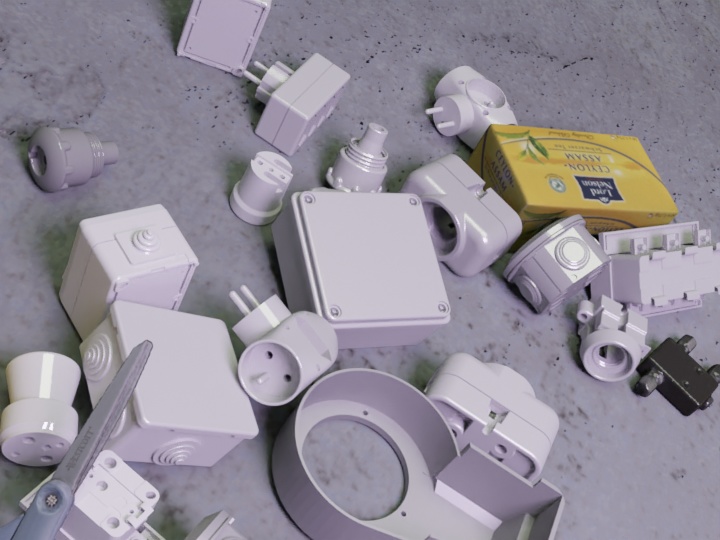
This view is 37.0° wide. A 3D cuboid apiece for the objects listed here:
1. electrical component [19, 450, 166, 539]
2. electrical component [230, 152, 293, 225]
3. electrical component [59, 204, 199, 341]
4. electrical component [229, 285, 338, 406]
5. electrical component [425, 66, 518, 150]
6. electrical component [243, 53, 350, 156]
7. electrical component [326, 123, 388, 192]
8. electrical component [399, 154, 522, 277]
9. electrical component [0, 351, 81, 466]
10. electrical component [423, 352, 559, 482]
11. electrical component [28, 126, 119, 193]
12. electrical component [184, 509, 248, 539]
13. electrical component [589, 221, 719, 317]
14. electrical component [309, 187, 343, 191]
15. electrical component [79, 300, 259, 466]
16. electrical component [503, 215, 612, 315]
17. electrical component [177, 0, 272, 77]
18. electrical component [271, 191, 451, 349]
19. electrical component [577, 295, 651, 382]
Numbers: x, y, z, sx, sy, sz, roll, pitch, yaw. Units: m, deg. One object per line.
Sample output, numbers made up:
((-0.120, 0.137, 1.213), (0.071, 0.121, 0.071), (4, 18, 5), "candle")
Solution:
((-0.146, 0.139, 0.608), (0.081, 0.063, 0.042), (39, 46, 7), "electrical component")
((-0.076, -0.064, 0.836), (0.040, 0.046, 0.040), (15, 47, -17), "electrical component")
((-0.153, -0.001, 0.703), (0.062, 0.096, 0.061), (-16, 60, -37), "electrical component")
((-0.057, 0.043, 0.707), (0.079, 0.043, 0.077), (51, 19, 1), "electrical component")
((0.095, -0.146, 1.000), (0.079, 0.044, 0.077), (-17, 62, -37), "electrical component")
((-0.064, -0.152, 0.918), (0.076, 0.047, 0.083), (34, 45, 2), "electrical component")
((0.003, -0.090, 0.885), (0.048, 0.062, 0.048), (21, 26, -10), "electrical component")
((0.078, -0.044, 0.894), (0.095, 0.053, 0.059), (46, 46, 15), "electrical component")
((-0.192, 0.083, 0.645), (0.045, 0.045, 0.055), (9, 49, -21), "electrical component")
((0.090, 0.106, 0.769), (0.095, 0.053, 0.059), (33, 44, 2), "electrical component")
((-0.207, -0.083, 0.785), (0.062, 0.048, 0.048), (-14, 60, -44), "electrical component")
((-0.088, 0.177, 0.595), (0.051, 0.080, 0.080), (41, 45, 3), "electrical component")
((0.266, 0.001, 0.939), (0.121, 0.063, 0.078), (-7, 96, -33), "electrical component")
((-0.015, -0.047, 0.862), (0.061, 0.035, 0.035), (4, 51, -30), "electrical component")
((-0.121, 0.074, 0.672), (0.100, 0.048, 0.099), (15, 43, -45), "electrical component")
((0.163, -0.005, 0.888), (0.080, 0.080, 0.051), (-24, 71, -40), "electrical component")
((-0.113, -0.227, 0.923), (0.062, 0.096, 0.061), (17, 46, -14), "electrical component")
((0.000, 0.000, 0.801), (0.109, 0.056, 0.108), (-1, 65, -29), "electrical component")
((0.206, 0.058, 0.880), (0.066, 0.048, 0.055), (28, 37, -3), "electrical component")
